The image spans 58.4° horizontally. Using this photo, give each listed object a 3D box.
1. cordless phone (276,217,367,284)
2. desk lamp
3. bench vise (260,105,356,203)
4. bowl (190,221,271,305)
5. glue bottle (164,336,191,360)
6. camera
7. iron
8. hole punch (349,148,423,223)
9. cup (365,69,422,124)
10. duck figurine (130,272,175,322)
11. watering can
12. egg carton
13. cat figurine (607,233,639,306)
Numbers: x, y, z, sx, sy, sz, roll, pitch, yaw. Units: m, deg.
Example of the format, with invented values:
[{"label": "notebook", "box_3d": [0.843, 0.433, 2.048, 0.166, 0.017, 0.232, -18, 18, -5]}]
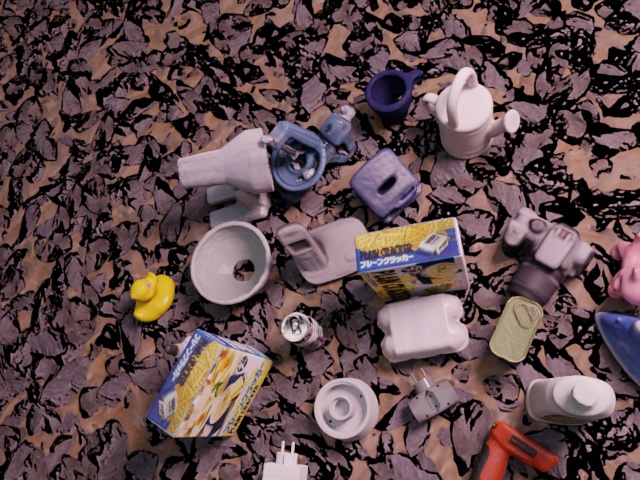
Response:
[{"label": "cordless phone", "box_3d": [0.009, 0.004, 1.021, 0.147, 0.185, 0.094, -23, 67, 9]}, {"label": "desk lamp", "box_3d": [-0.164, -0.114, 1.098, 0.203, 0.214, 0.118, -16, 68, 12]}, {"label": "bench vise", "box_3d": [-0.030, -0.189, 1.078, 0.121, 0.220, 0.207, 25, 81, 23]}, {"label": "bowl", "box_3d": [-0.162, 0.052, 1.120, 0.167, 0.075, 0.167, -5, 71, 16]}, {"label": "glue bottle", "box_3d": [-0.230, 0.206, 1.036, 0.037, 0.173, 0.078, 18, 79, 22]}, {"label": "camera", "box_3d": [0.357, 0.034, 0.949, 0.142, 0.101, 0.137, 33, 84, 24]}, {"label": "iron", "box_3d": [0.522, 0.178, 0.828, 0.257, 0.142, 0.119, 39, 87, 24]}, {"label": "hole punch", "box_3d": [0.125, -0.102, 1.072, 0.108, 0.091, 0.101, -44, 65, 0]}, {"label": "cup", "box_3d": [0.152, -0.279, 1.120, 0.117, 0.095, 0.091, -34, 66, 4]}, {"label": "duck figurine", "box_3d": [-0.349, 0.112, 1.152, 0.077, 0.086, 0.105, 25, 81, 23]}, {"label": "watering can", "box_3d": [0.263, -0.229, 1.014, 0.172, 0.194, 0.101, 2, 73, 18]}, {"label": "egg carton", "box_3d": [0.175, 0.150, 0.985, 0.150, 0.069, 0.107, -13, 69, 13]}, {"label": "cat figurine", "box_3d": [0.494, 0.051, 0.892, 0.067, 0.118, 0.128, 5, 74, 19]}]
